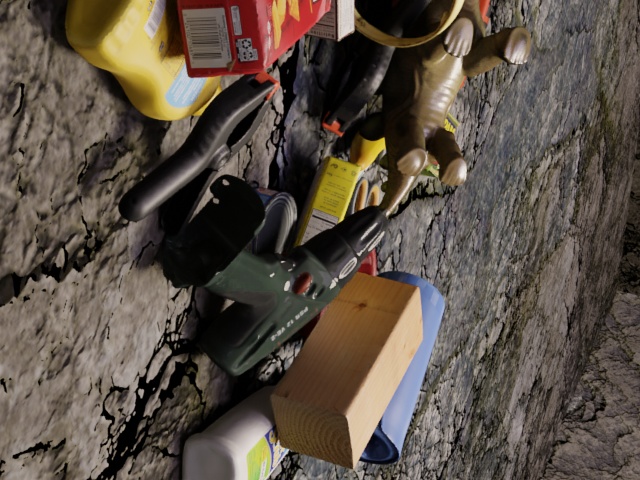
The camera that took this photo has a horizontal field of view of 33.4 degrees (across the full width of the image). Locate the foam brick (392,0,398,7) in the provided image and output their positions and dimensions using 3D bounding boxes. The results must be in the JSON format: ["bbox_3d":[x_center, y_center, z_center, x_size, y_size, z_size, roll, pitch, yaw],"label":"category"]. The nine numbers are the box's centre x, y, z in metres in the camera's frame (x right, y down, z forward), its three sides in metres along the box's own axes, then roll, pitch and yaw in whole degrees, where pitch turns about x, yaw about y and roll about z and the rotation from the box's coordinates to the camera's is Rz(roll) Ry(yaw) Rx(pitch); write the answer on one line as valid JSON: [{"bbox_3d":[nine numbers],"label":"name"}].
[{"bbox_3d":[0.123,-0.321,1.310,0.051,0.053,0.078,-30,131,-59],"label":"foam brick"}]

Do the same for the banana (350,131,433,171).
[{"bbox_3d":[0.085,-0.120,1.335,0.037,0.070,0.197,-42,162,29],"label":"banana"}]

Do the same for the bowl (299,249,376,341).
[{"bbox_3d":[0.011,0.066,1.282,0.161,0.055,0.162,-44,142,-51],"label":"bowl"}]

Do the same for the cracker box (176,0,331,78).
[{"bbox_3d":[-0.053,-0.238,0.856,0.213,0.072,0.164,-59,145,-62],"label":"cracker box"}]

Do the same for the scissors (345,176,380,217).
[{"bbox_3d":[0.048,0.011,1.384,0.096,0.016,0.202,-32,132,-58],"label":"scissors"}]

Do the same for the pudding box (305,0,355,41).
[{"bbox_3d":[-0.014,-0.248,0.996,0.039,0.090,0.113,-46,143,-47],"label":"pudding box"}]

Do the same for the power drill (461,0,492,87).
[{"bbox_3d":[0.200,-0.301,1.439,0.187,0.057,0.184,0,108,-80],"label":"power drill"}]

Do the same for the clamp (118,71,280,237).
[{"bbox_3d":[-0.097,-0.070,0.909,0.171,0.039,0.120,-46,173,-6],"label":"clamp"}]

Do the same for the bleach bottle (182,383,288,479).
[{"bbox_3d":[-0.063,0.209,1.195,0.250,0.068,0.103,-39,138,-58],"label":"bleach bottle"}]

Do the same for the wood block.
[{"bbox_3d":[0.035,0.139,1.186,0.205,0.091,0.090,-55,149,-42],"label":"wood block"}]

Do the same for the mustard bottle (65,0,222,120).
[{"bbox_3d":[-0.125,-0.149,0.844,0.191,0.058,0.096,48,56,-63],"label":"mustard bottle"}]

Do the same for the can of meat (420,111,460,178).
[{"bbox_3d":[0.144,-0.138,1.465,0.102,0.057,0.084,28,80,-66],"label":"can of meat"}]

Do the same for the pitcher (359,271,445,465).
[{"bbox_3d":[0.076,0.169,1.424,0.145,0.149,0.242,56,48,-40],"label":"pitcher"}]

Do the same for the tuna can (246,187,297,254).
[{"bbox_3d":[-0.059,-0.011,1.106,0.086,0.034,0.086,-44,142,-50],"label":"tuna can"}]

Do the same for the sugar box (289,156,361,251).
[{"bbox_3d":[-0.007,0.002,1.176,0.093,0.048,0.176,129,-21,-78],"label":"sugar box"}]

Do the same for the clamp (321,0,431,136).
[{"bbox_3d":[0.058,-0.217,1.194,0.210,0.036,0.165,-61,-161,6],"label":"clamp"}]

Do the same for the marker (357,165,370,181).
[{"bbox_3d":[0.028,-0.063,1.291,0.121,0.020,0.020,-54,149,-41],"label":"marker"}]
